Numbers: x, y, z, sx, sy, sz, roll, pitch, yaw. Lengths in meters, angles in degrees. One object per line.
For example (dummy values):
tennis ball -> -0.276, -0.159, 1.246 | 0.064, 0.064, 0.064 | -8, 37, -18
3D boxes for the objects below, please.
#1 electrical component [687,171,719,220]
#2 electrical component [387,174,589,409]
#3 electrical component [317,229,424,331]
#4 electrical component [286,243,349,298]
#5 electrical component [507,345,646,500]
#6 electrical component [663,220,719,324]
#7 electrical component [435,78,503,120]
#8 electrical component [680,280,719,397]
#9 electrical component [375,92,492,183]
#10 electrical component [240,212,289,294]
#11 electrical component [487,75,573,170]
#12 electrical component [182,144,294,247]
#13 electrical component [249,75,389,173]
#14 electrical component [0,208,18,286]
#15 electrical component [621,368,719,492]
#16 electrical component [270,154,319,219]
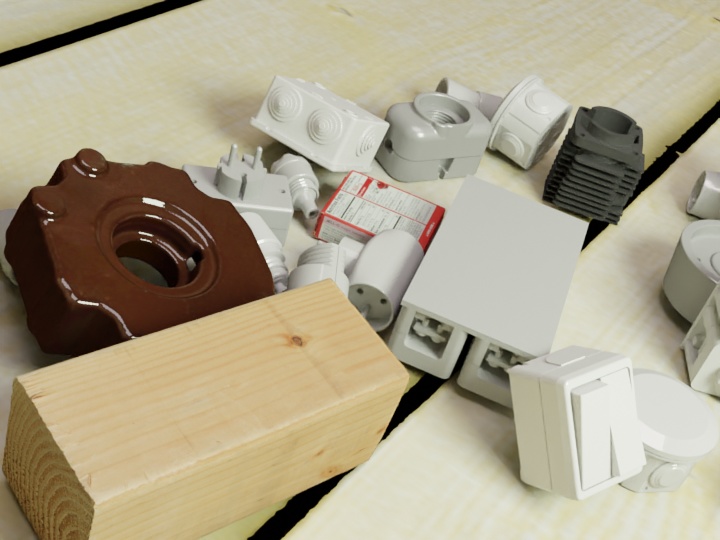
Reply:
electrical component -> 0.362, -0.072, 1.042 | 0.077, 0.044, 0.079 | 21, 37, 3
electrical component -> 0.099, 0.014, 0.814 | 0.105, 0.060, 0.186 | 23, 38, 6
electrical component -> 0.000, 0.000, 0.803 | 0.079, 0.044, 0.077 | 24, 38, 7
electrical component -> -0.030, 0.016, 0.748 | 0.043, 0.043, 0.081 | 12, 54, -9
electrical component -> 0.143, 0.104, 0.694 | 0.062, 0.096, 0.061 | -15, 13, -32
electrical component -> 0.307, 0.015, 0.898 | 0.108, 0.060, 0.108 | 11, 38, -9
electrical component -> 0.107, -0.159, 1.049 | 0.065, 0.044, 0.044 | 12, 37, -16
electrical component -> 0.358, 0.064, 0.820 | 0.186, 0.105, 0.060 | 15, 38, -4
electrical component -> 0.067, -0.120, 0.968 | 0.095, 0.059, 0.053 | -8, 45, -30
electrical component -> -0.074, -0.008, 0.786 | 0.040, 0.040, 0.078 | -13, 49, -34
electrical component -> 0.158, -0.139, 1.014 | 0.051, 0.080, 0.080 | 39, 41, 16
electrical component -> -0.093, -0.063, 0.818 | 0.083, 0.075, 0.047 | 5, 39, -17
electrical component -> -0.032, -0.125, 0.917 | 0.100, 0.048, 0.100 | 31, 15, 16
electrical component -> -0.231, -0.016, 0.733 | 0.040, 0.040, 0.046 | -20, 46, -39
electrical component -> 0.201, 0.111, 0.743 | 0.080, 0.051, 0.080 | 11, 38, -9
electrical component -> -0.049, -0.065, 0.872 | 0.035, 0.035, 0.061 | -4, 45, -27
